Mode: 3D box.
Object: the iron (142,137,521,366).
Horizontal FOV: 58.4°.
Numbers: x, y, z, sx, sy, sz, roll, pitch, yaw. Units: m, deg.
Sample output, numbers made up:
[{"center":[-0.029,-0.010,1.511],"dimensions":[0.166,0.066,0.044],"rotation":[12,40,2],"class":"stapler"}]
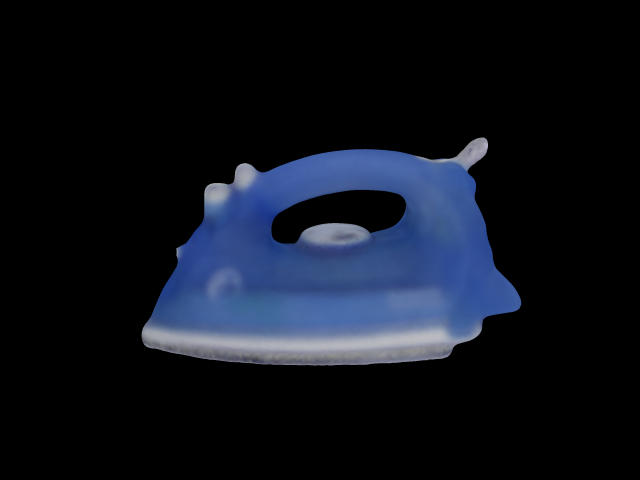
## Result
[{"center":[0.004,0.001,0.400],"dimensions":[0.258,0.141,0.118],"rotation":[-3,15,-9],"class":"iron"}]
